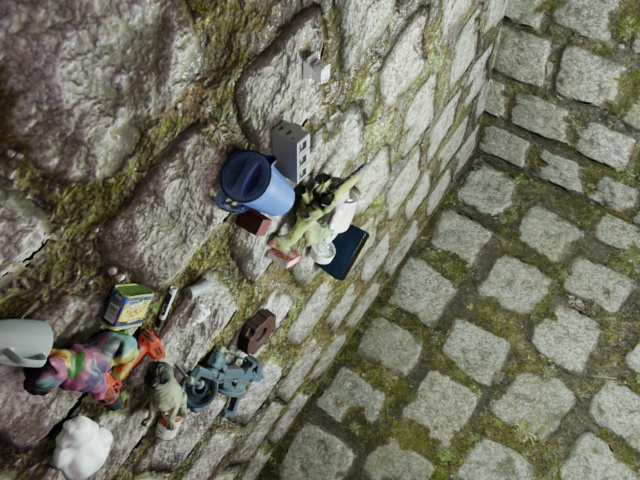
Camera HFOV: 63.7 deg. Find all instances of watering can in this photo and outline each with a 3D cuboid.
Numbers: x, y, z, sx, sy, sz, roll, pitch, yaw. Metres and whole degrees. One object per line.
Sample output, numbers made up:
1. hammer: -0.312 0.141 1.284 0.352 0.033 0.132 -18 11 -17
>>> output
1. watering can: 0.085 -0.117 1.952 0.353 0.104 0.220 -50 162 -61

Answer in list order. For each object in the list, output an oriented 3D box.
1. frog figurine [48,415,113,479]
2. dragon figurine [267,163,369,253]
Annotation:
1. frog figurine: -0.561 0.487 1.225 0.138 0.125 0.156 -3 135 -43
2. dragon figurine: 0.005 -0.086 1.710 0.414 0.124 0.237 -30 147 -24
